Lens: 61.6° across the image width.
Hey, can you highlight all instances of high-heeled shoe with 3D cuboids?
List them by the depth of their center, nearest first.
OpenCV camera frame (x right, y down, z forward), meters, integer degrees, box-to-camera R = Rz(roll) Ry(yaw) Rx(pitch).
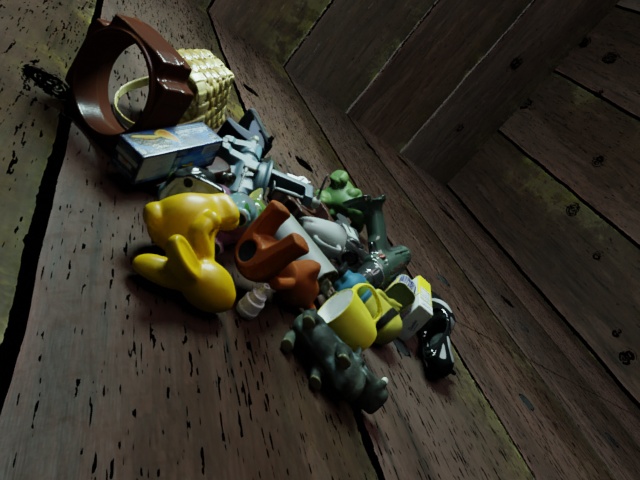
[{"bbox_3d":[0.245,0.194,1.190,0.145,0.086,0.249,39,29,-42],"label":"high-heeled shoe"}]

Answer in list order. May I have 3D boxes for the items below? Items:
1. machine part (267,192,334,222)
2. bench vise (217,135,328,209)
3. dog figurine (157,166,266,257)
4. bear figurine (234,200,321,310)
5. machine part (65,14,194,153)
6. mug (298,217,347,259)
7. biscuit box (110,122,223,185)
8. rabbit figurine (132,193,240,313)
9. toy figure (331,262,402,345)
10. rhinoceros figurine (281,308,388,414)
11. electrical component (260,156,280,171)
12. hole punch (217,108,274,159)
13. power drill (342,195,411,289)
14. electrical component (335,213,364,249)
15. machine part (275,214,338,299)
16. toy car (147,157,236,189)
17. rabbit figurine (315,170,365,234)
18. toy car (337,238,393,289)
[{"bbox_3d":[-0.044,-0.075,1.299,0.179,0.056,0.179,37,20,-16],"label":"machine part"},{"bbox_3d":[-0.112,-0.130,1.162,0.241,0.128,0.224,18,32,-11],"label":"bench vise"},{"bbox_3d":[-0.169,-0.059,0.957,0.191,0.108,0.219,38,15,-2],"label":"dog figurine"},{"bbox_3d":[-0.046,0.044,0.893,0.195,0.132,0.120,34,19,-46],"label":"bear figurine"},{"bbox_3d":[-0.336,-0.266,0.936,0.201,0.201,0.087,46,22,11],"label":"machine part"},{"bbox_3d":[-0.002,-0.004,1.194,0.107,0.080,0.110,20,23,-25],"label":"mug"},{"bbox_3d":[-0.258,-0.154,0.927,0.063,0.059,0.202,41,32,12],"label":"biscuit box"},{"bbox_3d":[-0.174,0.021,0.760,0.162,0.122,0.173,10,55,-67],"label":"rabbit figurine"},{"bbox_3d":[0.086,0.130,1.065,0.180,0.082,0.089,47,37,-5],"label":"toy figure"},{"bbox_3d":[0.024,0.191,0.838,0.190,0.073,0.112,44,9,15],"label":"rhinoceros figurine"},{"bbox_3d":[-0.134,-0.183,1.386,0.102,0.045,0.078,-100,166,-57],"label":"electrical component"},{"bbox_3d":[-0.185,-0.236,1.283,0.092,0.142,0.115,-28,86,-40],"label":"hole punch"},{"bbox_3d":[0.116,0.003,1.201,0.232,0.086,0.207,-11,81,-49],"label":"power drill"},{"bbox_3d":[0.058,-0.016,1.373,0.074,0.047,0.119,26,24,-37],"label":"electrical component"},{"bbox_3d":[-0.042,0.027,1.047,0.243,0.079,0.079,51,21,25],"label":"machine part"},{"bbox_3d":[-0.244,-0.120,0.999,0.089,0.053,0.202,45,34,12],"label":"toy car"},{"bbox_3d":[0.081,-0.082,1.467,0.170,0.121,0.158,41,-9,49],"label":"rabbit figurine"},{"bbox_3d":[0.113,0.064,1.296,0.201,0.056,0.073,35,27,-14],"label":"toy car"}]
